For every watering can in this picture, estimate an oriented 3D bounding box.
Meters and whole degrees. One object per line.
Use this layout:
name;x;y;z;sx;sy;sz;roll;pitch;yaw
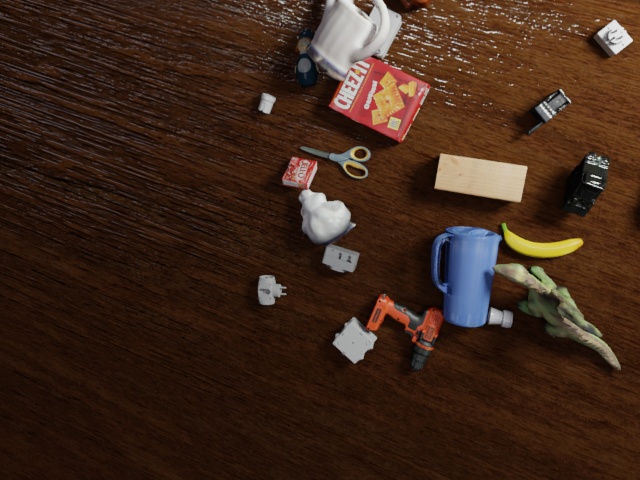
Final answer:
watering can;0.046;-0.545;1.302;0.221;0.103;0.354;-51;49;22

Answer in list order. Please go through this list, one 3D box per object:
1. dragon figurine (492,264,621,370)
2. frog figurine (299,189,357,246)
dragon figurine;0.577;0.184;1.207;0.412;0.243;0.121;40;100;9
frog figurine;0.004;-0.070;1.385;0.136;0.125;0.158;-29;101;35
